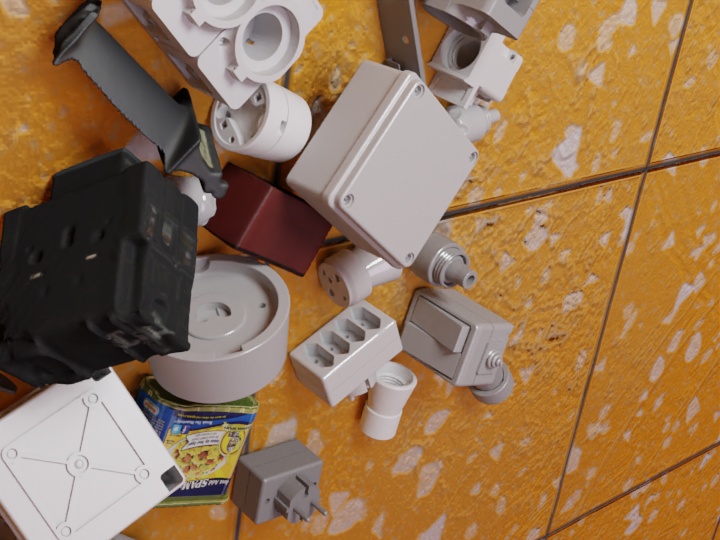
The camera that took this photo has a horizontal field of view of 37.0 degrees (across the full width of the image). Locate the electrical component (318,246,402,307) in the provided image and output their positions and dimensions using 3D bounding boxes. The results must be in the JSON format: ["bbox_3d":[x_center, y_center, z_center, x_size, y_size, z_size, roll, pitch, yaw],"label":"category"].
[{"bbox_3d":[0.000,0.000,0.878,0.055,0.045,0.045,-31,133,-28],"label":"electrical component"}]

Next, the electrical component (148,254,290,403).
[{"bbox_3d":[-0.102,0.046,0.762,0.108,0.108,0.060,-30,139,-29],"label":"electrical component"}]

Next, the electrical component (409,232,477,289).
[{"bbox_3d":[0.074,-0.004,0.936,0.043,0.062,0.043,-25,131,-32],"label":"electrical component"}]

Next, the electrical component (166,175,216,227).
[{"bbox_3d":[-0.129,-0.047,0.727,0.061,0.035,0.035,3,112,-43],"label":"electrical component"}]

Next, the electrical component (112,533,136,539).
[{"bbox_3d":[-0.187,0.251,0.838,0.096,0.062,0.061,-52,139,-6],"label":"electrical component"}]

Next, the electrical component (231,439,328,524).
[{"bbox_3d":[-0.059,0.189,0.915,0.066,0.077,0.047,-11,122,-41],"label":"electrical component"}]

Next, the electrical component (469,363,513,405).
[{"bbox_3d":[0.125,0.103,1.069,0.045,0.045,0.055,-47,139,-12],"label":"electrical component"}]

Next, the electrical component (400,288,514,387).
[{"bbox_3d":[0.087,0.062,0.964,0.061,0.096,0.061,2,112,-45],"label":"electrical component"}]

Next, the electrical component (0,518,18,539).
[{"bbox_3d":[-0.240,0.215,0.752,0.042,0.064,0.081,36,46,-51],"label":"electrical component"}]

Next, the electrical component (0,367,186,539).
[{"bbox_3d":[-0.193,0.129,0.721,0.109,0.056,0.108,-35,97,-24],"label":"electrical component"}]

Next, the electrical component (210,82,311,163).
[{"bbox_3d":[-0.067,-0.103,0.739,0.047,0.055,0.055,14,104,-52],"label":"electrical component"}]

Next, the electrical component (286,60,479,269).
[{"bbox_3d":[0.019,-0.073,0.767,0.108,0.056,0.109,-57,140,-7],"label":"electrical component"}]

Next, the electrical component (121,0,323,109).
[{"bbox_3d":[-0.096,-0.181,0.653,0.089,0.062,0.150,-49,139,-10],"label":"electrical component"}]

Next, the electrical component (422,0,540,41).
[{"bbox_3d":[0.083,-0.207,0.793,0.050,0.089,0.055,23,97,-49],"label":"electrical component"}]

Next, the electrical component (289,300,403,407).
[{"bbox_3d":[-0.007,0.082,0.922,0.083,0.047,0.075,-38,137,-22],"label":"electrical component"}]

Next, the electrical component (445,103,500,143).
[{"bbox_3d":[0.093,-0.124,0.900,0.061,0.035,0.035,-20,128,-38],"label":"electrical component"}]

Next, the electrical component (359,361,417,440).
[{"bbox_3d":[0.023,0.122,0.983,0.044,0.044,0.065,-10,126,-41],"label":"electrical component"}]

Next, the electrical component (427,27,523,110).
[{"bbox_3d":[0.095,-0.169,0.868,0.064,0.042,0.081,19,101,-53],"label":"electrical component"}]
